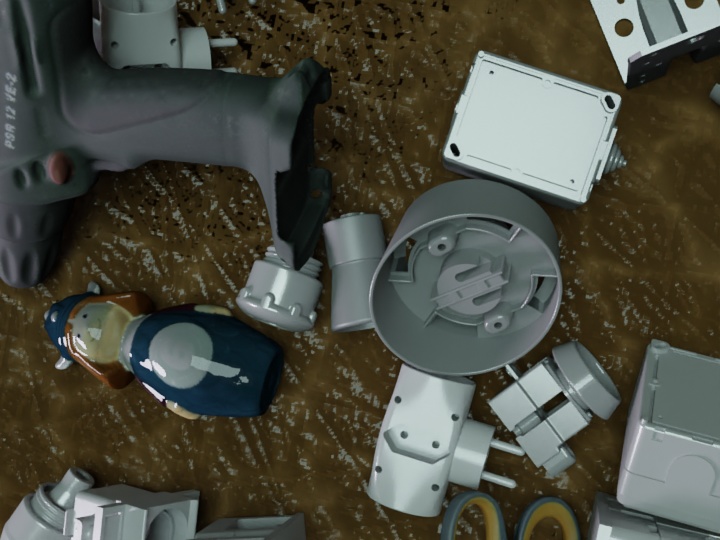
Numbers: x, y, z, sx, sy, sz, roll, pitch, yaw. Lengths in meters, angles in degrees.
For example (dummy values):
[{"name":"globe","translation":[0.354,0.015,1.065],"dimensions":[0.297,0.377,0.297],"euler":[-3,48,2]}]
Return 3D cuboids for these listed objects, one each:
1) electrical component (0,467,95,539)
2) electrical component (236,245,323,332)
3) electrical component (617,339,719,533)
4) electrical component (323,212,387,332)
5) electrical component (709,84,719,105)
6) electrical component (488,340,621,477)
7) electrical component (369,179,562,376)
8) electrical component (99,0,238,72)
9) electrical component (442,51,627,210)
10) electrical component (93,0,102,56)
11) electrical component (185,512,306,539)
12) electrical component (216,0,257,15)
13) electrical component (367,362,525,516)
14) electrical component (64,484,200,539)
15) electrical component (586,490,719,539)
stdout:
[{"name":"electrical component","translation":[-0.185,0.149,0.652],"dimensions":[0.043,0.043,0.062],"euler":[36,95,10]},{"name":"electrical component","translation":[-0.041,0.002,0.625],"dimensions":[0.048,0.048,0.062],"euler":[18,83,11]},{"name":"electrical component","translation":[0.173,0.084,0.562],"dimensions":[0.062,0.096,0.061],"euler":[14,120,12]},{"name":"electrical component","translation":[0.000,0.000,0.618],"dimensions":[0.044,0.044,0.065],"euler":[-11,82,11]},{"name":"electrical component","translation":[0.217,-0.093,0.576],"dimensions":[0.046,0.040,0.040],"euler":[40,97,15]},{"name":"electrical component","translation":[0.109,0.071,0.592],"dimensions":[0.055,0.048,0.066],"euler":[-39,82,16]},{"name":"electrical component","translation":[0.059,0.003,0.578],"dimensions":[0.099,0.064,0.099],"euler":[7,129,9]},{"name":"electrical component","translation":[-0.111,-0.123,0.631],"dimensions":[0.079,0.043,0.077],"euler":[-7,127,-17]},{"name":"electrical component","translation":[0.099,-0.072,0.591],"dimensions":[0.096,0.061,0.061],"euler":[19,91,5]},{"name":"electrical component","translation":[-0.174,-0.139,0.652],"dimensions":[0.076,0.047,0.083],"euler":[30,95,0]},{"name":"electrical component","translation":[-0.065,0.239,0.594],"dimensions":[0.060,0.105,0.186],"euler":[-5,88,12]},{"name":"electrical component","translation":[-0.080,-0.188,0.630],"dimensions":[0.138,0.052,0.073],"euler":[-15,86,11]},{"name":"electrical component","translation":[0.052,0.100,0.604],"dimensions":[0.079,0.043,0.077],"euler":[16,93,11]},{"name":"electrical component","translation":[-0.138,0.191,0.630],"dimensions":[0.063,0.079,0.121],"euler":[6,90,34]},{"name":"electrical component","translation":[0.140,0.203,0.561],"dimensions":[0.062,0.089,0.150],"euler":[11,91,11]}]
